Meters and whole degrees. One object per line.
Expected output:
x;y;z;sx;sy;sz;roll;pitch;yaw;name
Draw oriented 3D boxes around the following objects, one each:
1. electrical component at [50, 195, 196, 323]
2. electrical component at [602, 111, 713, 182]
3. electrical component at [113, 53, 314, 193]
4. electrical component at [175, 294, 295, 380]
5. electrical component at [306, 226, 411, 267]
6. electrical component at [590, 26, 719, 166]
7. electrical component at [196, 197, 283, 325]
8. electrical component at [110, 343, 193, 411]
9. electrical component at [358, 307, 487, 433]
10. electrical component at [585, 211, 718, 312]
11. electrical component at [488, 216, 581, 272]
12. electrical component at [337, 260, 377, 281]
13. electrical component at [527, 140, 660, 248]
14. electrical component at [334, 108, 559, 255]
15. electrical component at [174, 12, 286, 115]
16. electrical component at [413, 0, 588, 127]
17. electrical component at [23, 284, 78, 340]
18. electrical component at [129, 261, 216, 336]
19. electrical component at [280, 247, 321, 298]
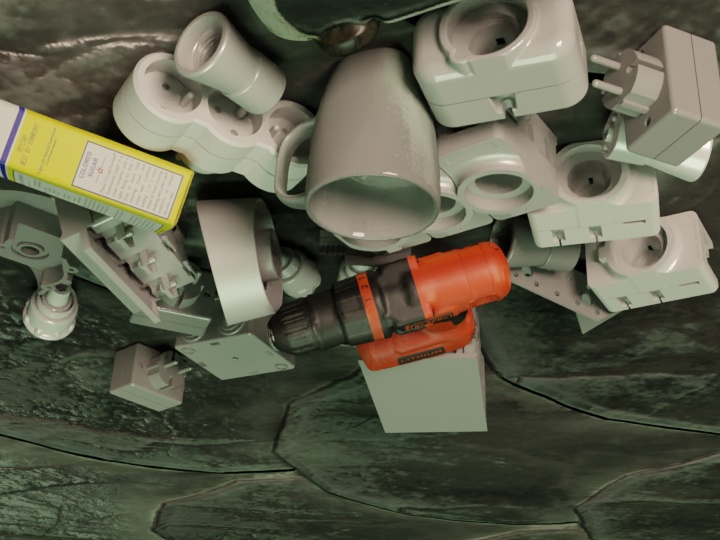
-0.179;-0.022;0.836;0.063;0.078;0.121;-24;148;3;electrical component
0.195;-0.086;0.716;0.065;0.044;0.044;10;151;-5;electrical component
-0.099;-0.089;0.721;0.138;0.052;0.074;18;148;-26;electrical component
-0.114;0.062;1.004;0.100;0.048;0.099;-11;149;24;electrical component
-0.001;-0.025;0.840;0.081;0.043;0.043;3;152;-2;electrical component
0.172;-0.109;0.647;0.077;0.065;0.047;14;150;-19;electrical component
-0.095;-0.008;0.827;0.064;0.099;0.099;-9;150;7;electrical component
-0.203;0.105;1.092;0.077;0.047;0.066;-22;143;37;electrical component
0.065;0.096;1.041;0.105;0.060;0.186;-2;151;9;electrical component
0.228;-0.008;0.847;0.089;0.050;0.056;-14;148;27;electrical component
0.139;-0.019;0.844;0.065;0.044;0.044;8;151;-20;electrical component
0.000;0.000;0.896;0.035;0.035;0.061;4;149;-4;electrical component
0.165;-0.055;0.764;0.089;0.050;0.055;-6;151;14;electrical component
0.051;-0.065;0.742;0.150;0.061;0.089;-16;146;31;electrical component
-0.077;-0.125;0.667;0.044;0.044;0.065;-17;151;31;electrical component
0.081;-0.127;0.633;0.095;0.053;0.059;-8;150;18;electrical component
-0.274;0.031;0.966;0.048;0.048;0.062;14;143;-20;electrical component
-0.156;0.016;0.925;0.066;0.047;0.076;13;150;-18;electrical component
-0.060;-0.003;0.896;0.035;0.035;0.061;-13;145;27;electrical component
